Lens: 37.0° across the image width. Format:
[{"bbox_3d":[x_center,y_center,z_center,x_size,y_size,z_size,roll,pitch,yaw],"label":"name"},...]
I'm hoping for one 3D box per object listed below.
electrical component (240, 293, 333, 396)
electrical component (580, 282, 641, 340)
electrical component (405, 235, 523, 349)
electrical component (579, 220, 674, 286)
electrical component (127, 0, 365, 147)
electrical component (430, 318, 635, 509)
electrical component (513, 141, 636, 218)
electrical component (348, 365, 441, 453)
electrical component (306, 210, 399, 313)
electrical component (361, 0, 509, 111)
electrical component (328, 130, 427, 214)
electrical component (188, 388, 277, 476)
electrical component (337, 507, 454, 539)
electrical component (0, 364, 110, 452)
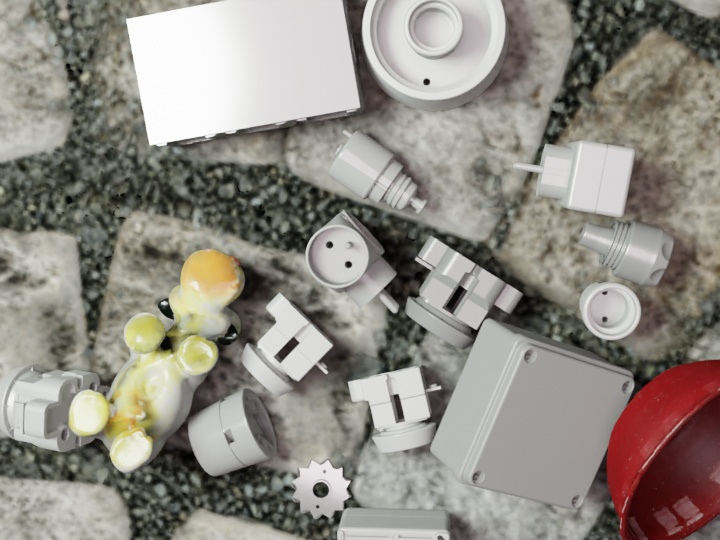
[{"bbox_3d":[-0.055,0.059,0.793,0.066,0.048,0.055,44,89,-1],"label":"electrical component"},{"bbox_3d":[0.178,0.027,0.772,0.040,0.046,0.040,0,95,4],"label":"electrical component"},{"bbox_3d":[0.069,0.020,0.774,0.078,0.058,0.057,32,94,0],"label":"electrical component"},{"bbox_3d":[0.189,-0.016,0.769,0.062,0.043,0.043,20,96,3],"label":"electrical component"},{"bbox_3d":[-0.078,-0.144,0.767,0.150,0.061,0.089,-9,95,5],"label":"electrical component"},{"bbox_3d":[0.122,0.102,0.757,0.109,0.056,0.108,18,98,-28],"label":"electrical component"},{"bbox_3d":[0.146,-0.067,0.755,0.077,0.065,0.047,10,96,3],"label":"electrical component"},{"bbox_3d":[0.029,0.102,0.791,0.066,0.048,0.055,-13,87,5],"label":"electrical component"},{"bbox_3d":[0.000,0.000,0.767,0.044,0.077,0.079,-44,91,7],"label":"electrical component"},{"bbox_3d":[0.052,-0.168,0.756,0.108,0.060,0.108,0,95,4],"label":"electrical component"},{"bbox_3d":[0.013,-0.067,0.778,0.078,0.040,0.040,35,97,0],"label":"electrical component"},{"bbox_3d":[-0.095,0.122,0.798,0.047,0.055,0.055,-23,93,10],"label":"electrical component"},{"bbox_3d":[0.033,0.211,0.792,0.096,0.061,0.061,1,95,4],"label":"electrical component"},{"bbox_3d":[-0.232,0.101,0.799,0.057,0.078,0.058,6,97,22],"label":"electrical component"}]
